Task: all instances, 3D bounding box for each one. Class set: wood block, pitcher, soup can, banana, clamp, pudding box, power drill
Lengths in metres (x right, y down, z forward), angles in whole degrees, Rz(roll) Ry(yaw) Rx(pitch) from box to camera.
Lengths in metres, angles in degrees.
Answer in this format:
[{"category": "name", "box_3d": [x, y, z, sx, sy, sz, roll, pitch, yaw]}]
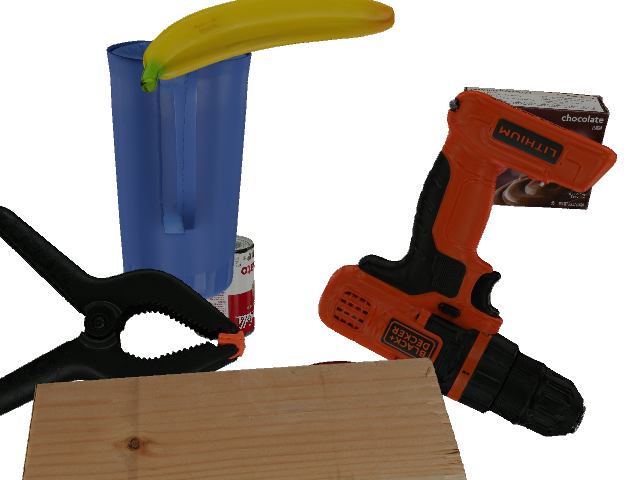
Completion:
[{"category": "wood block", "box_3d": [-0.039, 0.126, 0.545, 0.206, 0.090, 0.091, -3, 36, -6]}, {"category": "pitcher", "box_3d": [-0.135, -0.065, 1.015, 0.145, 0.243, 0.148, 17, 23, 37]}, {"category": "soup can", "box_3d": [-0.107, 0.051, 1.179, 0.068, 0.102, 0.068, 1, 16, 0]}, {"category": "banana", "box_3d": [-0.046, -0.144, 0.755, 0.197, 0.037, 0.070, -21, 52, -21]}, {"category": "clamp", "box_3d": [-0.158, 0.053, 0.753, 0.210, 0.164, 0.036, 0, -19, -3]}, {"category": "pudding box", "box_3d": [0.165, -0.074, 0.855, 0.113, 0.090, 0.039, 2, 36, -2]}, {"category": "power drill", "box_3d": [0.111, 0.013, 0.675, 0.184, 0.188, 0.057, 26, 11, 8]}]

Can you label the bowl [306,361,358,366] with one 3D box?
[{"category": "bowl", "box_3d": [0.021, 0.193, 1.078, 0.162, 0.055, 0.162, 0, 33, 0]}]
